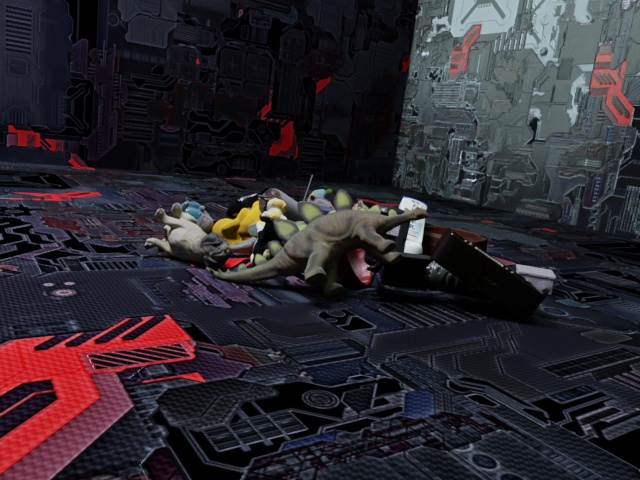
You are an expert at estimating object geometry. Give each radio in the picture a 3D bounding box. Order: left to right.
[{"bbox_3d":[0.343,0.067,1.121,0.230,0.073,0.131,36,12,3],"label":"radio"}]

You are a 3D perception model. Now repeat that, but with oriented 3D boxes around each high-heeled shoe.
[{"bbox_3d":[-0.167,-0.082,1.601,0.086,0.145,0.248,59,10,29],"label":"high-heeled shoe"}]

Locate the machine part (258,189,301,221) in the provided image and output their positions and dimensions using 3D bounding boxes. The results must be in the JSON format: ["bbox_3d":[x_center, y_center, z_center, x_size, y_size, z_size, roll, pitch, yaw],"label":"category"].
[{"bbox_3d":[-0.084,-0.071,1.423,0.079,0.079,0.243,15,-8,37],"label":"machine part"}]

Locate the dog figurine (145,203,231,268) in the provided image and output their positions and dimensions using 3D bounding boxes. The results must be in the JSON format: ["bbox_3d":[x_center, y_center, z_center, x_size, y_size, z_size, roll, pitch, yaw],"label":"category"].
[{"bbox_3d":[-0.284,0.005,1.260,0.191,0.121,0.172,22,18,7],"label":"dog figurine"}]

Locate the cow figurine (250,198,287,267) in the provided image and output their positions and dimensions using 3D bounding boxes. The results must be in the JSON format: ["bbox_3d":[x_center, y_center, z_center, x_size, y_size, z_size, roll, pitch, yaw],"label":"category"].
[{"bbox_3d":[-0.114,-0.009,1.205,0.068,0.167,0.098,11,9,-6],"label":"cow figurine"}]

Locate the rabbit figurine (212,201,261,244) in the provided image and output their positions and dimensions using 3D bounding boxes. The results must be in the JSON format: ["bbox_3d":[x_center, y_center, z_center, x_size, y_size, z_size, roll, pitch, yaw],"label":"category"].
[{"bbox_3d":[-0.209,-0.024,1.445,0.173,0.121,0.162,-6,18,8],"label":"rabbit figurine"}]

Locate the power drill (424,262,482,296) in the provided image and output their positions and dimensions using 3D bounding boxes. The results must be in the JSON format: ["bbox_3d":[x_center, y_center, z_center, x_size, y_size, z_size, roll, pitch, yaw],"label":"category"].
[{"bbox_3d":[0.316,0.068,1.310,0.232,0.086,0.207,13,9,22],"label":"power drill"}]

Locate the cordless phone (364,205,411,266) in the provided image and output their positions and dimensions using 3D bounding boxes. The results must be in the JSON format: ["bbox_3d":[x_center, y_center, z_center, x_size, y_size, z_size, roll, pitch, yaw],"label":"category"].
[{"bbox_3d":[0.164,-0.006,1.280,0.089,0.146,0.184,12,3,10],"label":"cordless phone"}]

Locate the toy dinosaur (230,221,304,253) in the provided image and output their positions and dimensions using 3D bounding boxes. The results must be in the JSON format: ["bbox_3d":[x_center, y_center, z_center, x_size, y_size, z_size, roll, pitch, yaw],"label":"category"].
[{"bbox_3d":[-0.058,0.000,1.356,0.405,0.131,0.192,3,-2,6],"label":"toy dinosaur"}]

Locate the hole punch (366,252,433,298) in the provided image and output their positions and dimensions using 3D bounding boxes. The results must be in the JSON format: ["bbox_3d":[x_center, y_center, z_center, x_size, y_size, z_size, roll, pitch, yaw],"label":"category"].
[{"bbox_3d":[0.178,0.087,1.157,0.142,0.092,0.115,3,-19,-7],"label":"hole punch"}]

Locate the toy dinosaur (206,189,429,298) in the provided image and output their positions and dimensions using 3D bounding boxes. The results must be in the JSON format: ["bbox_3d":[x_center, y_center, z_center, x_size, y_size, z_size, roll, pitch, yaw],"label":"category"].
[{"bbox_3d":[-0.004,0.015,1.096,0.472,0.104,0.199,-22,52,-2],"label":"toy dinosaur"}]

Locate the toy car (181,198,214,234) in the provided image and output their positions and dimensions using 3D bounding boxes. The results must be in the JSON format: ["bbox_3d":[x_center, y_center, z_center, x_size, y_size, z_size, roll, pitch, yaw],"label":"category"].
[{"bbox_3d":[-0.345,-0.046,1.470,0.103,0.109,0.161,29,-2,-4],"label":"toy car"}]

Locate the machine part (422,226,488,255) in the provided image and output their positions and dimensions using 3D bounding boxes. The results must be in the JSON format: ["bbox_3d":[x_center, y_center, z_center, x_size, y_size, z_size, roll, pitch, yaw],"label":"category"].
[{"bbox_3d":[0.382,0.015,1.604,0.201,0.087,0.201,14,12,36],"label":"machine part"}]

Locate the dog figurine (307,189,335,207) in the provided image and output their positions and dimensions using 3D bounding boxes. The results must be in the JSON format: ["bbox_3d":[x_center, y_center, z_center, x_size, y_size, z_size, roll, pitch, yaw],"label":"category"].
[{"bbox_3d":[0.022,-0.092,1.707,0.109,0.191,0.219,17,25,10],"label":"dog figurine"}]

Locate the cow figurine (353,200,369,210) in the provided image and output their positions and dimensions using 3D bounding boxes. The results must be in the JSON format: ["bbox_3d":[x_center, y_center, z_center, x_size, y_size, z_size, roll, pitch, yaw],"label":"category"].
[{"bbox_3d":[0.171,-0.054,1.723,0.195,0.127,0.085,12,8,12],"label":"cow figurine"}]

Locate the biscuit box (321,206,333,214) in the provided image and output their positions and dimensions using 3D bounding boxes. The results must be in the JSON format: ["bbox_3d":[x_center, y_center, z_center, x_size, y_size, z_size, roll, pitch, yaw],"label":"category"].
[{"bbox_3d":[0.024,-0.061,1.539,0.203,0.059,0.063,10,16,11],"label":"biscuit box"}]
